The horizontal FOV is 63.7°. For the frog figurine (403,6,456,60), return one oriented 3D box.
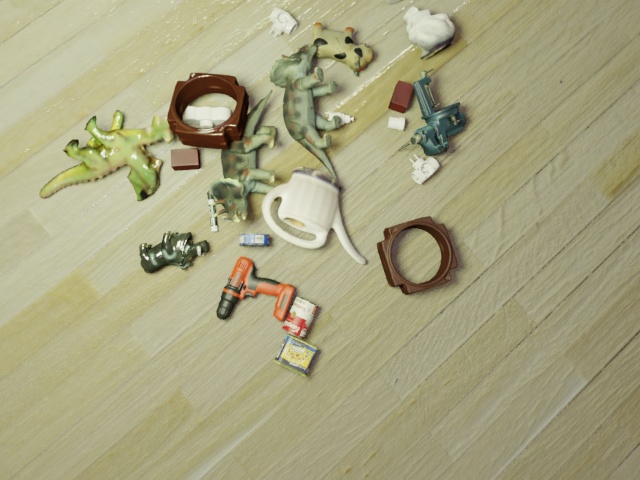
[{"bbox_3d":[0.331,-0.649,1.572,0.137,0.124,0.158,-29,98,11],"label":"frog figurine"}]

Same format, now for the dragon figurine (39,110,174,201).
[{"bbox_3d":[-0.568,-0.208,1.443,0.242,0.123,0.409,41,95,-5],"label":"dragon figurine"}]

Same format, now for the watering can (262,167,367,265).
[{"bbox_3d":[0.004,-0.074,1.467,0.346,0.103,0.227,23,73,-20],"label":"watering can"}]
